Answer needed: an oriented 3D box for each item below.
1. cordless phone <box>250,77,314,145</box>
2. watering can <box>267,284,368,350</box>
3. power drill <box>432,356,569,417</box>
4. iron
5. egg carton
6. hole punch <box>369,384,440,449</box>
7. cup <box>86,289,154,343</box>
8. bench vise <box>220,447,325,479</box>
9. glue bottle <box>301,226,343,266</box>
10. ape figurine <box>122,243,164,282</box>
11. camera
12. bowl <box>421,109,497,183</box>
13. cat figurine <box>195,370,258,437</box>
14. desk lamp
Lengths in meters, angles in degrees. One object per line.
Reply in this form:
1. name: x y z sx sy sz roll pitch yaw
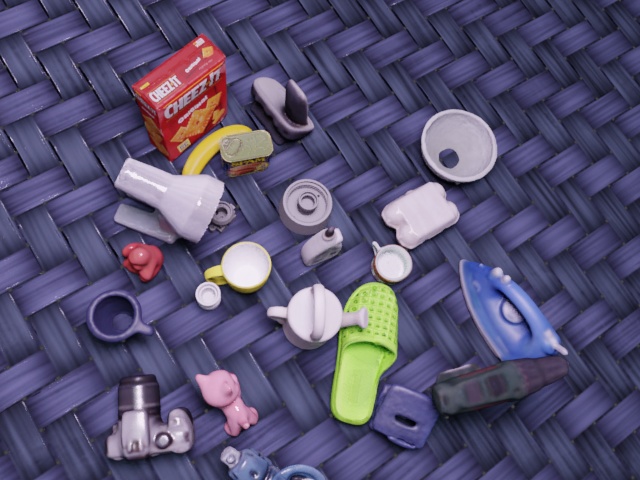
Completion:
1. cordless phone: -0.071 -0.286 1.138 0.094 0.185 0.147 -39 83 -17
2. watering can: -0.003 0.133 1.022 0.173 0.194 0.101 -16 77 -13
3. power drill: 0.297 0.258 1.025 0.230 0.208 0.075 -14 76 -13
4. iron: 0.371 0.131 1.110 0.119 0.141 0.258 -32 81 -16
5. egg carton: 0.206 -0.052 1.175 0.150 0.069 0.107 -30 80 -16
6. hole punch: 0.156 0.324 1.045 0.108 0.091 0.101 24 72 -1
7. cup: -0.344 0.145 1.016 0.118 0.095 0.092 23 72 -2
8. bench vise: -0.071 0.414 0.915 0.207 0.219 0.121 17 72 -4
9. glue bottle: 0.010 0.004 1.072 0.078 0.173 0.037 -20 78 -14
10. ape figurine: -0.328 0.036 1.052 0.076 0.092 0.078 -17 77 -13
11. camera: -0.291 0.299 0.976 0.143 0.100 0.137 -5 75 -10
12. bowl: 0.287 -0.190 1.225 0.167 0.074 0.167 3 73 -8
13. cat figurine: -0.160 0.277 0.994 0.067 0.117 0.128 -34 81 -16
14. desk lamp: -0.275 -0.065 1.026 0.203 0.213 0.118 20 72 -3
